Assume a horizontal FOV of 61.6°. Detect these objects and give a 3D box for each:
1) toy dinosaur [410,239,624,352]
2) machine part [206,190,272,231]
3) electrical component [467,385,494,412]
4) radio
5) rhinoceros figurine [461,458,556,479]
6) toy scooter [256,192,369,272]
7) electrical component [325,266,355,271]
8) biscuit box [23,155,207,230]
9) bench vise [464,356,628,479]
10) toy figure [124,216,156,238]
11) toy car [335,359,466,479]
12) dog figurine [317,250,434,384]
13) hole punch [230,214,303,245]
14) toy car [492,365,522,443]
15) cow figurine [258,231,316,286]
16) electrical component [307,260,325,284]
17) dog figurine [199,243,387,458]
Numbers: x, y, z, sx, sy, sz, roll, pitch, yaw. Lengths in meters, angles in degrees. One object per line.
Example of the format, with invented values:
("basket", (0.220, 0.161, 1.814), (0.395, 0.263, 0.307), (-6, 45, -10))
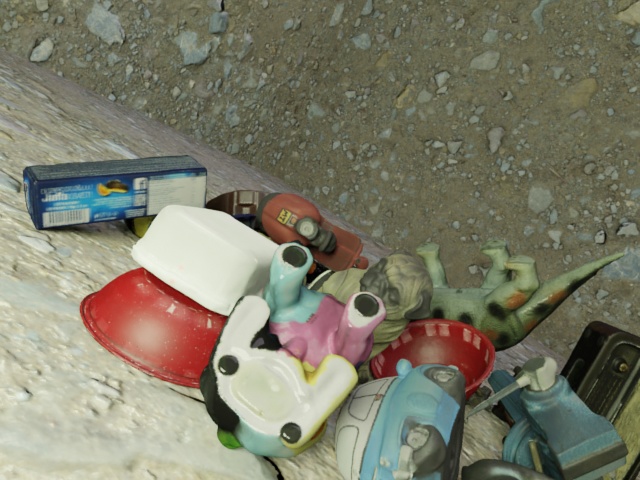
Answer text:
("toy dinosaur", (0.222, 0.104, 0.800), (0.405, 0.192, 0.131), (1, 24, 37))
("machine part", (-0.116, -0.031, 0.945), (0.179, 0.056, 0.179), (1, -19, 0))
("electrical component", (0.224, 0.228, 0.848), (0.102, 0.045, 0.078), (35, 10, 37))
("radio", (0.403, 0.237, 0.760), (0.131, 0.229, 0.073), (27, 5, 1))
("rhinoceros figurine", (0.158, 0.234, 0.428), (0.112, 0.073, 0.190), (31, 7, 4))
("toy scooter", (-0.002, -0.002, 0.777), (0.135, 0.075, 0.183), (30, -2, 39))
("electrical component", (0.051, 0.080, 1.158), (0.134, 0.058, 0.115), (21, 10, -47))
("biscuit box", (-0.242, -0.061, 0.648), (0.202, 0.059, 0.063), (-10, 30, -34))
("bench vise", (0.247, 0.208, 0.612), (0.223, 0.129, 0.241), (54, 3, -13))
("toy figure", (-0.205, -0.017, 0.730), (0.089, 0.082, 0.180), (6, 26, -41))
("toy car", (0.064, 0.170, 0.455), (0.103, 0.109, 0.161), (6, 15, 25))
("dog figurine", (0.071, 0.060, 0.659), (0.121, 0.190, 0.172), (21, 39, -20))
("hole punch", (-0.096, 0.029, 0.683), (0.092, 0.115, 0.142), (36, 10, 4))
("toy car", (0.297, 0.251, 0.805), (0.053, 0.089, 0.202), (31, 9, 10))
("cow figurine", (-0.077, 0.037, 0.842), (0.127, 0.085, 0.195), (24, 6, -28))
("electrical component", (-0.058, 0.043, 1.025), (0.119, 0.047, 0.075), (26, 7, -39))
("dog figurine", (-0.021, 0.114, 0.491), (0.109, 0.191, 0.219), (28, -28, 10))
